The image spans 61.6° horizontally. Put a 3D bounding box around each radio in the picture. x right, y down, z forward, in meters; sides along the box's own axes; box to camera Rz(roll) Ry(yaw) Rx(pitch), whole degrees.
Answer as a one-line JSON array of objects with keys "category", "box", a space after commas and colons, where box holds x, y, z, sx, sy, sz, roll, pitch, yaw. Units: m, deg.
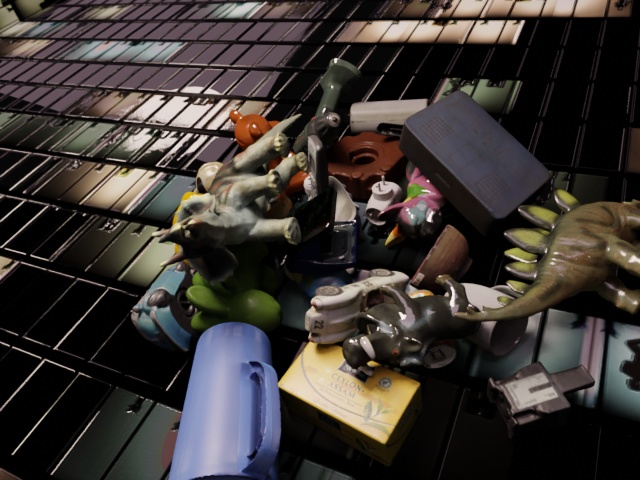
[{"category": "radio", "box": [0.250, -0.130, 0.881, 0.131, 0.073, 0.230, -34, 71, -14]}]

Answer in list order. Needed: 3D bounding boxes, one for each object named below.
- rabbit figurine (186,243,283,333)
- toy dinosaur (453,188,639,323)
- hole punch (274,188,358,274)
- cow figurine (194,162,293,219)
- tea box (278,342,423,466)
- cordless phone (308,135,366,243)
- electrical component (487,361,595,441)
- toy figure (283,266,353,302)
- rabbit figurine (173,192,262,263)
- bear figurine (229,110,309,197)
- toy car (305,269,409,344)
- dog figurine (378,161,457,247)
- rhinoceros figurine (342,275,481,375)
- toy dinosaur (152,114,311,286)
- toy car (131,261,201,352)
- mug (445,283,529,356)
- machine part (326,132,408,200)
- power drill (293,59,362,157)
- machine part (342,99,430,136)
[{"category": "rabbit figurine", "box": [-0.127, 0.080, 0.834, 0.159, 0.121, 0.170, -16, 37, -20]}, {"category": "toy dinosaur", "box": [0.369, 0.021, 0.766, 0.199, 0.104, 0.471, 25, 38, 35]}, {"category": "hole punch", "box": [-0.002, -0.003, 0.839, 0.116, 0.092, 0.142, -26, 36, 26]}, {"category": "cow figurine", "box": [-0.144, -0.092, 1.035, 0.195, 0.127, 0.085, 23, 62, -8]}, {"category": "tea box", "box": [0.040, 0.209, 0.717, 0.170, 0.068, 0.098, 17, 50, 31]}, {"category": "cordless phone", "box": [0.018, -0.083, 0.948, 0.089, 0.184, 0.147, -16, 42, -9]}, {"category": "electrical component", "box": [0.281, 0.196, 0.681, 0.119, 0.047, 0.075, -19, 43, -6]}, {"category": "toy figure", "box": [0.000, 0.055, 0.884, 0.089, 0.082, 0.180, -28, 41, -21]}, {"category": "rabbit figurine", "box": [-0.171, -0.014, 0.971, 0.173, 0.162, 0.122, 36, 48, 20]}, {"category": "bear figurine", "box": [-0.095, -0.181, 1.074, 0.132, 0.195, 0.120, -34, 43, -22]}, {"category": "toy car", "box": [0.057, 0.094, 0.783, 0.056, 0.073, 0.202, 21, 25, 41]}, {"category": "dog figurine", "box": [0.181, -0.083, 0.965, 0.219, 0.108, 0.192, -33, 47, -16]}, {"category": "rhinoceros figurine", "box": [0.117, 0.116, 0.707, 0.190, 0.073, 0.112, -14, 55, -15]}, {"category": "toy dinosaur", "box": [-0.124, -0.074, 0.849, 0.192, 0.131, 0.405, -15, 30, 16]}, {"category": "toy car", "box": [-0.253, 0.112, 0.877, 0.103, 0.109, 0.162, -21, 32, 16]}, {"category": "mug", "box": [0.238, 0.098, 0.775, 0.109, 0.080, 0.107, -38, 38, -20]}, {"category": "machine part", "box": [0.092, -0.157, 1.103, 0.179, 0.055, 0.179, -8, 41, 7]}, {"category": "power drill", "box": [0.021, -0.267, 1.111, 0.086, 0.232, 0.207, 19, 70, -13]}, {"category": "machine part", "box": [0.155, -0.268, 1.188, 0.243, 0.079, 0.079, 0, 44, 17]}]
